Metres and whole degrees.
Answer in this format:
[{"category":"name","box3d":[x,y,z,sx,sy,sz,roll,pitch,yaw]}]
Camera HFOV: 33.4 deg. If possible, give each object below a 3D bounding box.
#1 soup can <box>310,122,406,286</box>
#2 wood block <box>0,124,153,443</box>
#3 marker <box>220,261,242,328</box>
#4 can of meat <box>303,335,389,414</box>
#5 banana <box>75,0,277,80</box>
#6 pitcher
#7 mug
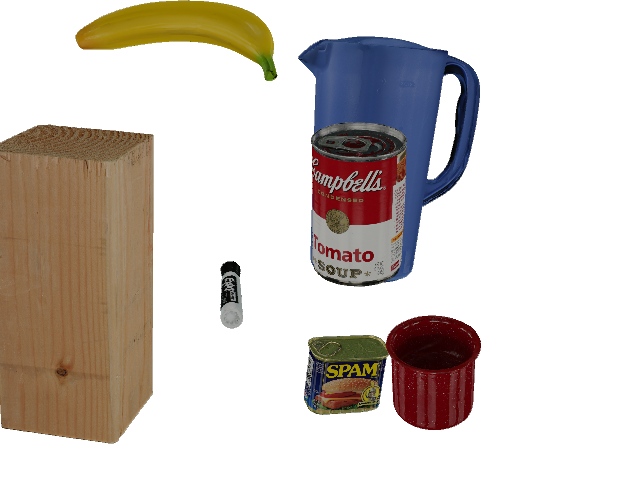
[{"category":"soup can","box3d":[0.027,-0.027,0.773,0.068,0.102,0.068,0,27,0]},{"category":"wood block","box3d":[-0.176,0.029,0.767,0.091,0.206,0.090,6,19,8]},{"category":"marker","box3d":[-0.080,0.046,0.956,0.020,0.020,0.121,0,19,-5]},{"category":"can of meat","box3d":[0.031,0.172,1.360,0.102,0.084,0.057,-1,24,-17]},{"category":"banana","box3d":[-0.122,-0.188,0.959,0.198,0.037,0.069,11,47,17]},{"category":"pitcher","box3d":[0.063,-0.085,1.093,0.149,0.243,0.144,12,14,32]},{"category":"mug","box3d":[0.120,0.129,1.076,0.093,0.081,0.117,21,39,33]}]
